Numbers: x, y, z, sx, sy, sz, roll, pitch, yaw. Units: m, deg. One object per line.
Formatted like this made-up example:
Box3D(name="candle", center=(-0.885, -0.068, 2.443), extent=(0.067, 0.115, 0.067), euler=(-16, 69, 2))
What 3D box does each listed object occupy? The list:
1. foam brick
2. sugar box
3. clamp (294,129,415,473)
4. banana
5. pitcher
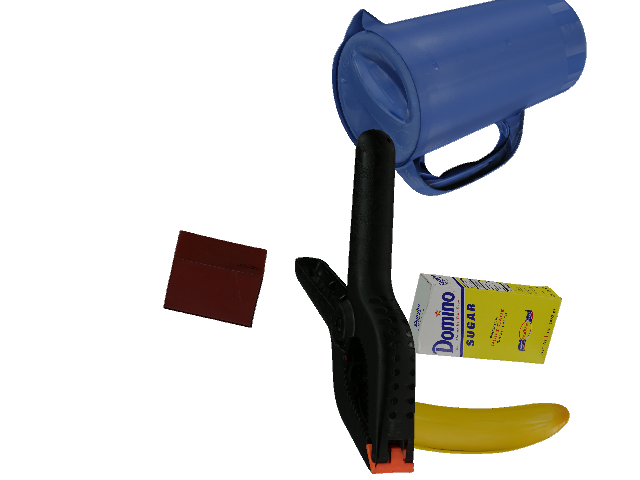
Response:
Box3D(name="foam brick", center=(-0.089, 0.032, 0.901), extent=(0.078, 0.051, 0.053), euler=(13, 26, -5))
Box3D(name="sugar box", center=(0.199, 0.097, 1.304), extent=(0.176, 0.093, 0.048), euler=(5, 18, -19))
Box3D(name="clamp", center=(0.030, 0.045, 0.687), extent=(0.036, 0.210, 0.165), euler=(2, -41, -18))
Box3D(name="banana", center=(0.113, 0.147, 0.881), extent=(0.198, 0.037, 0.069), euler=(8, 35, -1))
Box3D(name="pitcher", center=(0.145, -0.157, 1.045), extent=(0.242, 0.149, 0.145), euler=(-21, 46, -29))
